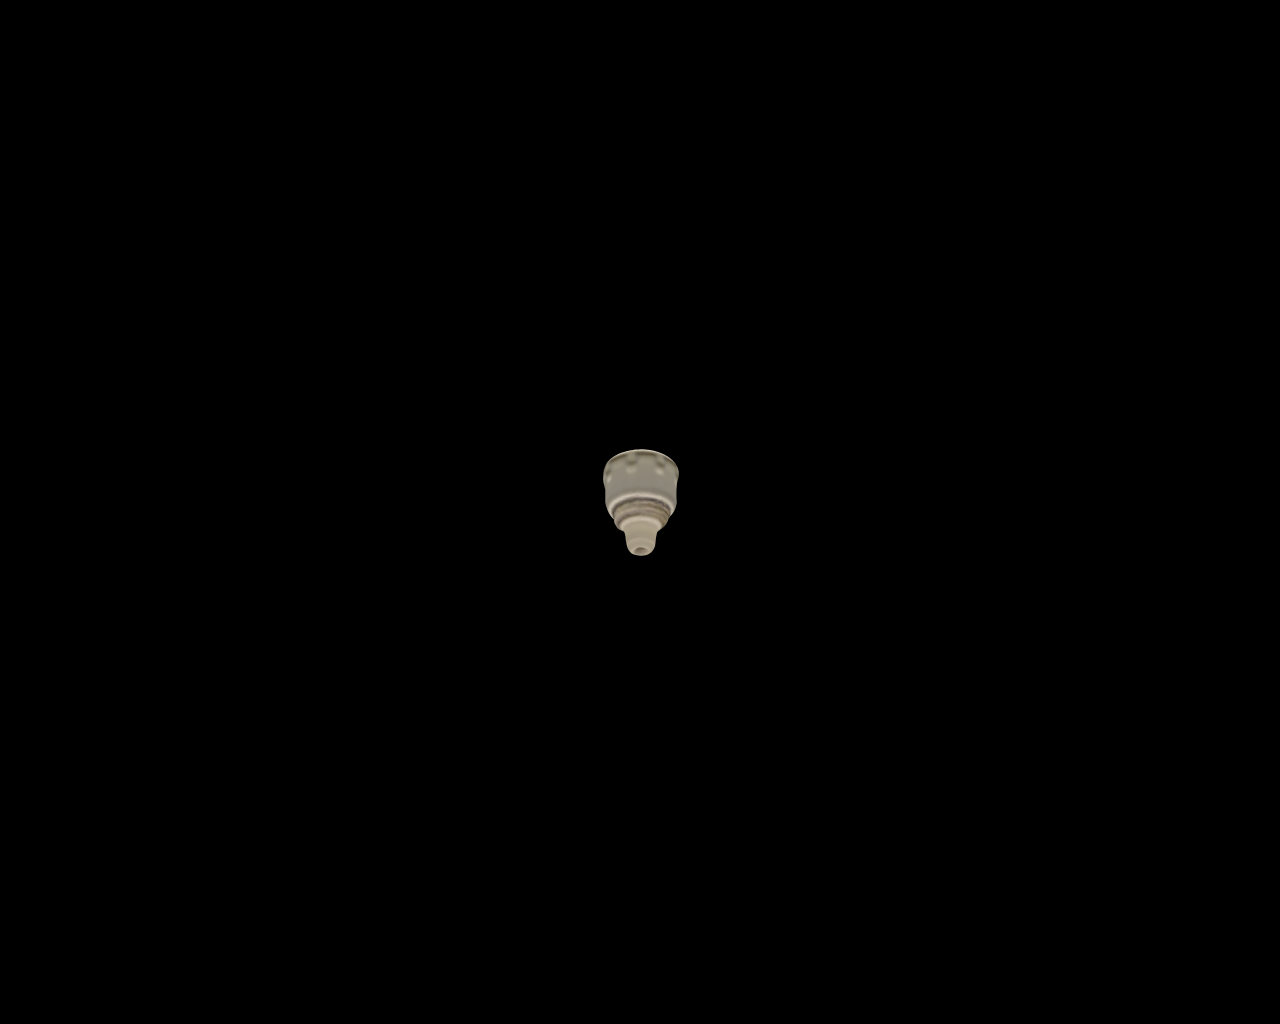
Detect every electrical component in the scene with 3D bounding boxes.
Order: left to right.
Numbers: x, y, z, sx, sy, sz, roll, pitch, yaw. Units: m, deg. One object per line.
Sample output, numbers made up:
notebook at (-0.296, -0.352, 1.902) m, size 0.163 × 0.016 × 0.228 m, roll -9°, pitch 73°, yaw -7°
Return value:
electrical component at (0.001, -0.003, 0.650) m, size 0.048 × 0.062 × 0.048 m, roll 0°, pitch -29°, yaw 0°
